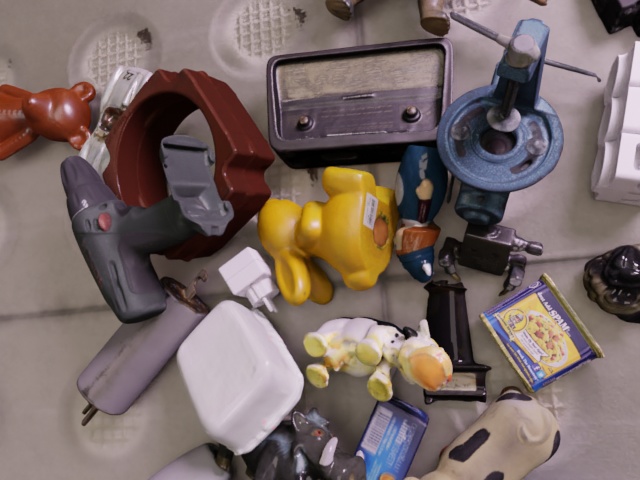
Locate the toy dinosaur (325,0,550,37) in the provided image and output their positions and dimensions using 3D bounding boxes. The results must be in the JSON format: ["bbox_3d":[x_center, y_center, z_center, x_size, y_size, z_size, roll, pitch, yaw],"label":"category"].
[{"bbox_3d":[0.075,-0.377,0.678,0.472,0.105,0.198,30,70,25],"label":"toy dinosaur"}]

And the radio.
[{"bbox_3d":[0.050,-0.164,0.669,0.230,0.073,0.131,-2,79,14],"label":"radio"}]

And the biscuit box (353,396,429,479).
[{"bbox_3d":[0.054,0.273,0.588,0.059,0.062,0.202,24,85,18],"label":"biscuit box"}]

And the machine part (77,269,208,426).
[{"bbox_3d":[-0.223,0.132,0.680,0.079,0.079,0.243,39,91,18],"label":"machine part"}]

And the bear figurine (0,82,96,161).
[{"bbox_3d":[-0.432,-0.180,0.771,0.196,0.132,0.120,-1,82,20],"label":"bear figurine"}]

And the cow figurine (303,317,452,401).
[{"bbox_3d":[0.071,0.122,0.587,0.168,0.098,0.068,1,107,32],"label":"cow figurine"}]

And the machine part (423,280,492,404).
[{"bbox_3d":[0.148,0.114,0.609,0.084,0.039,0.139,-8,79,21],"label":"machine part"}]

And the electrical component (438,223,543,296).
[{"bbox_3d":[0.187,0.020,0.603,0.102,0.078,0.045,19,59,11],"label":"electrical component"}]

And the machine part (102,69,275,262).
[{"bbox_3d":[-0.167,-0.091,0.675,0.201,0.087,0.201,-43,70,27],"label":"machine part"}]

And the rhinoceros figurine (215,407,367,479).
[{"bbox_3d":[-0.031,0.235,0.584,0.190,0.073,0.112,5,60,48],"label":"rhinoceros figurine"}]

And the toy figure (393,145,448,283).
[{"bbox_3d":[0.113,-0.028,0.611,0.058,0.064,0.154,10,100,33],"label":"toy figure"}]

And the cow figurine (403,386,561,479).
[{"bbox_3d":[0.155,0.233,0.536,0.195,0.127,0.085,-42,69,1],"label":"cow figurine"}]

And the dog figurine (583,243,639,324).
[{"bbox_3d":[0.391,0.050,0.538,0.190,0.121,0.172,-39,69,19],"label":"dog figurine"}]

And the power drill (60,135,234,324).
[{"bbox_3d":[-0.207,-0.035,0.605,0.207,0.086,0.232,-27,78,25],"label":"power drill"}]

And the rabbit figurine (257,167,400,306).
[{"bbox_3d":[-0.001,-0.002,0.646,0.173,0.122,0.162,6,90,30],"label":"rabbit figurine"}]

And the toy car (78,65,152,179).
[{"bbox_3d":[-0.286,-0.149,0.762,0.074,0.056,0.201,17,83,17],"label":"toy car"}]

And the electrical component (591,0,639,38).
[{"bbox_3d":[0.381,-0.304,0.620,0.115,0.058,0.134,-22,74,11],"label":"electrical component"}]

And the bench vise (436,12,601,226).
[{"bbox_3d":[0.191,-0.137,0.534,0.129,0.240,0.223,27,79,19],"label":"bench vise"}]

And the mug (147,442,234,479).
[{"bbox_3d":[-0.148,0.299,0.626,0.107,0.080,0.110,-45,67,-8],"label":"mug"}]
